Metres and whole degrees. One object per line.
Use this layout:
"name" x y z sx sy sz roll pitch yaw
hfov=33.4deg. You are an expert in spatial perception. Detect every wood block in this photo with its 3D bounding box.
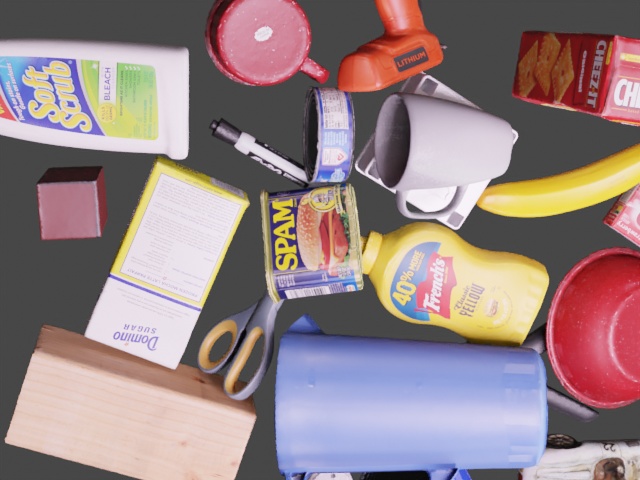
"wood block" -0.172 0.158 0.986 0.206 0.091 0.090 18 100 -12

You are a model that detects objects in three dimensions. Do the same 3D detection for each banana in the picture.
"banana" 0.243 -0.058 1.014 0.198 0.037 0.069 -21 138 2

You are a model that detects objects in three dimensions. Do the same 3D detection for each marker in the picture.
"marker" -0.048 -0.077 0.985 0.121 0.020 0.020 30 97 -14

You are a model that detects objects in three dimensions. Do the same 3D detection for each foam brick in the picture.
"foam brick" -0.218 -0.034 0.942 0.051 0.078 0.053 -3 103 -6

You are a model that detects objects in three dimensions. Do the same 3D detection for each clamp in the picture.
"clamp" 0.199 0.118 1.059 0.171 0.039 0.120 4 89 -10

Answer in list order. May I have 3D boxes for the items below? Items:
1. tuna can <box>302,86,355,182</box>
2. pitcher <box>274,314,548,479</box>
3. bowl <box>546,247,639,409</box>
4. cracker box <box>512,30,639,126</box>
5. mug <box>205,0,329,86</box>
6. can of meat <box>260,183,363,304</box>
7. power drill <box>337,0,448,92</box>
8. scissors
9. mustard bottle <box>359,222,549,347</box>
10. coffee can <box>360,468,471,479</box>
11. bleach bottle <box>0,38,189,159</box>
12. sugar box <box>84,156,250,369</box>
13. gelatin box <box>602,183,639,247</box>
"tuna can" 0.007 -0.094 0.955 0.033 0.086 0.086 0 103 -10
"pitcher" 0.079 0.161 0.972 0.243 0.145 0.149 1 115 5
"bowl" 0.302 0.089 1.036 0.161 0.055 0.162 -2 94 -22
"cracker box" 0.279 -0.135 0.918 0.164 0.214 0.072 6 102 -10
"mug" -0.043 -0.172 0.932 0.117 0.081 0.093 34 96 -14
"can of meat" -0.006 0.001 0.965 0.084 0.057 0.102 -7 67 5
"power drill" 0.037 -0.225 0.905 0.184 0.057 0.187 -27 115 -39
"scissors" -0.057 0.054 1.009 0.016 0.096 0.201 38 64 -44
"mustard bottle" 0.110 0.036 1.006 0.191 0.058 0.096 21 110 -2
"coffee can" 0.114 0.277 1.050 0.103 0.103 0.140 -28 105 -1
"bleach bottle" -0.240 -0.123 0.926 0.250 0.068 0.102 0 103 -6
"sugar box" -0.142 0.022 0.983 0.093 0.048 0.176 23 102 -13
"gelatin box" 0.335 -0.023 1.048 0.089 0.030 0.073 32 97 -14
